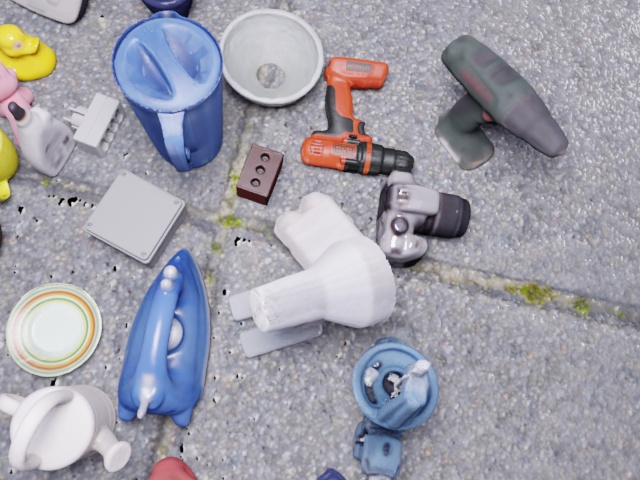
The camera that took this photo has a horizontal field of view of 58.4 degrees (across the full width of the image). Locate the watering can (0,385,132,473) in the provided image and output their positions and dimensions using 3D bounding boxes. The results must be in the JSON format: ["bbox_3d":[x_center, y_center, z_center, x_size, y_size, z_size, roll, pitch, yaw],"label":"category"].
[{"bbox_3d":[-0.320,0.234,0.715,0.173,0.194,0.101,3,76,-6],"label":"watering can"}]

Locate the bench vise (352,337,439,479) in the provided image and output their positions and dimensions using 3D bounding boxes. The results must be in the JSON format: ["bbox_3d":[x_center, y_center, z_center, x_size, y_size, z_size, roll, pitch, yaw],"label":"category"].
[{"bbox_3d":[0.109,0.228,0.753,0.121,0.219,0.207,-5,77,-7],"label":"bench vise"}]

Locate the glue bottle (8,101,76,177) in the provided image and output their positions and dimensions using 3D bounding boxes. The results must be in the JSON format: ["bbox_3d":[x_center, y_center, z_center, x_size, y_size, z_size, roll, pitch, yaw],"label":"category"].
[{"bbox_3d":[-0.399,-0.152,0.809,0.037,0.173,0.078,26,75,1],"label":"glue bottle"}]

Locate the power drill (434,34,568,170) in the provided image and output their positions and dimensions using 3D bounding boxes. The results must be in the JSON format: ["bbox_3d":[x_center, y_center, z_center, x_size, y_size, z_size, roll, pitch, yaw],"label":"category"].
[{"bbox_3d":[0.258,-0.189,0.876,0.076,0.208,0.229,-34,82,-13],"label":"power drill"}]

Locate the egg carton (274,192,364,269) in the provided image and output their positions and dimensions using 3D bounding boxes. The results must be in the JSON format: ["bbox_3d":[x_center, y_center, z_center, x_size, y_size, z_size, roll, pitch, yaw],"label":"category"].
[{"bbox_3d":[0.008,0.003,0.873,0.107,0.069,0.150,-40,84,-14],"label":"egg carton"}]

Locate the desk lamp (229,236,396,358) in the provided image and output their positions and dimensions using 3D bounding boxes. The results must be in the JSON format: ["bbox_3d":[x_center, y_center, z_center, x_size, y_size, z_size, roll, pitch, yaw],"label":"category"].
[{"bbox_3d":[-0.017,0.085,0.776,0.203,0.213,0.118,-18,79,-10],"label":"desk lamp"}]

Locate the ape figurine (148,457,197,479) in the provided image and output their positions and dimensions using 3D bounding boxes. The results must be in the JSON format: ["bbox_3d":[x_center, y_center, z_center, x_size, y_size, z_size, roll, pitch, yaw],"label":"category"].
[{"bbox_3d":[-0.200,0.331,0.758,0.078,0.092,0.076,3,76,-6],"label":"ape figurine"}]

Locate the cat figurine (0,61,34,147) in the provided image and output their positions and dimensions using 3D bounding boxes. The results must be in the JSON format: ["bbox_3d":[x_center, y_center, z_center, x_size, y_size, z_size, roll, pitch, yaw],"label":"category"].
[{"bbox_3d":[-0.465,-0.213,0.845,0.067,0.117,0.128,-38,83,-13],"label":"cat figurine"}]

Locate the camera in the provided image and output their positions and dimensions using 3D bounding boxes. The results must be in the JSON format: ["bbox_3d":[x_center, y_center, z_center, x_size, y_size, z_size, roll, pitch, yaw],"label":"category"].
[{"bbox_3d":[0.160,-0.030,0.882,0.137,0.100,0.143,8,76,-4],"label":"camera"}]

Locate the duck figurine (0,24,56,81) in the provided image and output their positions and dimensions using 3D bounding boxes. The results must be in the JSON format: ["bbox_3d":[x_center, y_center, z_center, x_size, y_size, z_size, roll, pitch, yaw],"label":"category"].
[{"bbox_3d":[-0.472,-0.298,0.881,0.104,0.086,0.077,7,76,-5],"label":"duck figurine"}]

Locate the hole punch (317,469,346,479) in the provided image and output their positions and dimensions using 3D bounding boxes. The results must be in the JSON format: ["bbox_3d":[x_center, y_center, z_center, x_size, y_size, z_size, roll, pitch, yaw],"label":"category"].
[{"bbox_3d":[0.020,0.383,0.772,0.101,0.091,0.108,-43,84,-14],"label":"hole punch"}]

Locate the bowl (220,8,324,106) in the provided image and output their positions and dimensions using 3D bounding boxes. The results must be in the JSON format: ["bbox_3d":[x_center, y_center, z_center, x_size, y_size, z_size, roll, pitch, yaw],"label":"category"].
[{"bbox_3d":[-0.079,-0.283,0.928,0.167,0.074,0.167,2,76,-6],"label":"bowl"}]

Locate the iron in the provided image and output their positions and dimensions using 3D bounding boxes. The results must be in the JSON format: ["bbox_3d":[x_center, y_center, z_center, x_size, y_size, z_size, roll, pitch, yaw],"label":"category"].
[{"bbox_3d":[-0.212,0.121,0.782,0.118,0.141,0.258,6,76,-5],"label":"iron"}]

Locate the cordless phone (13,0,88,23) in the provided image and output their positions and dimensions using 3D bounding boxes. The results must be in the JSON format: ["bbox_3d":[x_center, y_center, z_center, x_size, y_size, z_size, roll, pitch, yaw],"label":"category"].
[{"bbox_3d":[-0.434,-0.429,0.865,0.147,0.185,0.094,22,75,-1],"label":"cordless phone"}]

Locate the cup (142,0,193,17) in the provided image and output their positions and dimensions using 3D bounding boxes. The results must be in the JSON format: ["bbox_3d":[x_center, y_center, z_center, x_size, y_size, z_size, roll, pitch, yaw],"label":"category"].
[{"bbox_3d":[-0.256,-0.397,0.925,0.117,0.095,0.092,32,75,2],"label":"cup"}]
